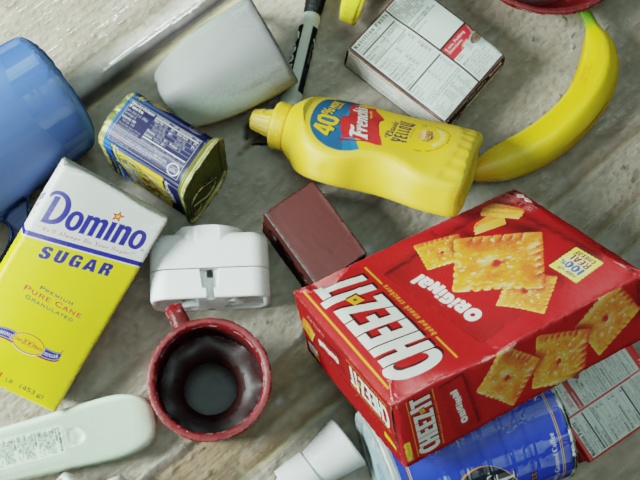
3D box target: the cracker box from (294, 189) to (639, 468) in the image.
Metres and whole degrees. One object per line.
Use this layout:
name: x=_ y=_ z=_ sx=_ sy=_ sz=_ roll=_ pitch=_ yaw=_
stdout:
cracker box: x=0.110 y=0.055 z=0.810 sx=0.213 sy=0.072 sz=0.164 roll=-24 pitch=35 yaw=-15

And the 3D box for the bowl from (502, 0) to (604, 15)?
bowl: x=0.198 y=-0.265 z=0.962 sx=0.162 sy=0.055 sz=0.162 roll=1 pitch=75 yaw=-3

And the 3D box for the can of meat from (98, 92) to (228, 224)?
can of meat: x=-0.126 y=-0.067 z=0.865 sx=0.084 sy=0.102 sz=0.057 roll=31 pitch=76 yaw=7

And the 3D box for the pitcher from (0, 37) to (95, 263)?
pitcher: x=-0.297 y=-0.044 z=0.841 sx=0.242 sy=0.149 sz=0.145 roll=-37 pitch=54 yaw=-15

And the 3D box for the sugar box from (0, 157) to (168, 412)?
sugar box: x=-0.202 y=0.034 z=0.829 sx=0.093 sy=0.048 sz=0.176 roll=30 pitch=92 yaw=-19

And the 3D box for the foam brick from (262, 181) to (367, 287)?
foam brick: x=-0.006 y=0.001 z=0.879 sx=0.051 sy=0.053 sz=0.078 roll=-34 pitch=79 yaw=-11

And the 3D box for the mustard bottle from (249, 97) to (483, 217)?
mustard bottle: x=0.033 y=-0.078 z=0.886 sx=0.192 sy=0.058 sz=0.096 roll=15 pitch=39 yaw=12

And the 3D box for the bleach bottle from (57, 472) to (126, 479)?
bleach bottle: x=-0.093 y=0.248 z=0.804 sx=0.251 sy=0.068 sz=0.102 roll=32 pitch=75 yaw=7

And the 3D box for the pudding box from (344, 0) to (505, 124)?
pudding box: x=0.092 y=-0.158 z=0.936 sx=0.113 sy=0.039 sz=0.090 roll=39 pitch=77 yaw=9

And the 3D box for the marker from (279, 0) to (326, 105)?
marker: x=-0.014 y=-0.170 z=0.942 sx=0.020 sy=0.020 sz=0.121 roll=13 pitch=75 yaw=0

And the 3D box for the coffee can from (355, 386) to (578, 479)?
coffee can: x=0.110 y=0.157 z=0.819 sx=0.140 sy=0.103 sz=0.103 roll=-19 pitch=77 yaw=-9

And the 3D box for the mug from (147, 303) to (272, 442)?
mug: x=-0.090 y=0.103 z=0.831 sx=0.093 sy=0.081 sz=0.117 roll=-29 pitch=79 yaw=-11

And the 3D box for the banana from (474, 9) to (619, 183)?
banana: x=0.209 y=-0.115 z=0.935 sx=0.070 sy=0.037 sz=0.197 roll=30 pitch=74 yaw=21

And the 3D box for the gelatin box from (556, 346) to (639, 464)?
gelatin box: x=0.229 y=0.129 z=0.873 sx=0.089 sy=0.030 sz=0.073 roll=-31 pitch=80 yaw=-11
